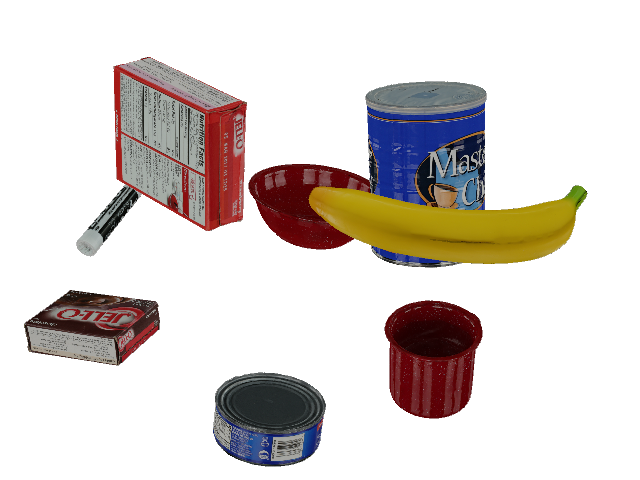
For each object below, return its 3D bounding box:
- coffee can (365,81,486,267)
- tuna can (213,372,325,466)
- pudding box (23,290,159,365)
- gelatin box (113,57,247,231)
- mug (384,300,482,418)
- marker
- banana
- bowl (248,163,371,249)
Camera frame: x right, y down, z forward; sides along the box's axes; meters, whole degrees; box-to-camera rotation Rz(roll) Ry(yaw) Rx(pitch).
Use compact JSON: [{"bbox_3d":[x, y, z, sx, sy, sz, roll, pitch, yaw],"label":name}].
[{"bbox_3d":[0.093,-0.060,0.931,0.103,0.140,0.103,-3,20,1],"label":"coffee can"},{"bbox_3d":[-0.040,0.138,0.827,0.086,0.034,0.086,6,22,-3],"label":"tuna can"},{"bbox_3d":[-0.240,0.091,1.128,0.114,0.039,0.090,4,21,20],"label":"pudding box"},{"bbox_3d":[-0.080,-0.056,0.607,0.089,0.073,0.030,28,37,36],"label":"gelatin box"},{"bbox_3d":[0.116,0.113,1.046,0.093,0.081,0.117,26,42,35],"label":"mug"},{"bbox_3d":[-0.181,-0.031,0.962,0.020,0.020,0.121,0,39,28],"label":"marker"},{"bbox_3d":[0.090,-0.011,0.738,0.198,0.037,0.069,1,27,0],"label":"banana"},{"bbox_3d":[-0.007,-0.034,1.246,0.162,0.055,0.162,7,26,-3],"label":"bowl"}]
